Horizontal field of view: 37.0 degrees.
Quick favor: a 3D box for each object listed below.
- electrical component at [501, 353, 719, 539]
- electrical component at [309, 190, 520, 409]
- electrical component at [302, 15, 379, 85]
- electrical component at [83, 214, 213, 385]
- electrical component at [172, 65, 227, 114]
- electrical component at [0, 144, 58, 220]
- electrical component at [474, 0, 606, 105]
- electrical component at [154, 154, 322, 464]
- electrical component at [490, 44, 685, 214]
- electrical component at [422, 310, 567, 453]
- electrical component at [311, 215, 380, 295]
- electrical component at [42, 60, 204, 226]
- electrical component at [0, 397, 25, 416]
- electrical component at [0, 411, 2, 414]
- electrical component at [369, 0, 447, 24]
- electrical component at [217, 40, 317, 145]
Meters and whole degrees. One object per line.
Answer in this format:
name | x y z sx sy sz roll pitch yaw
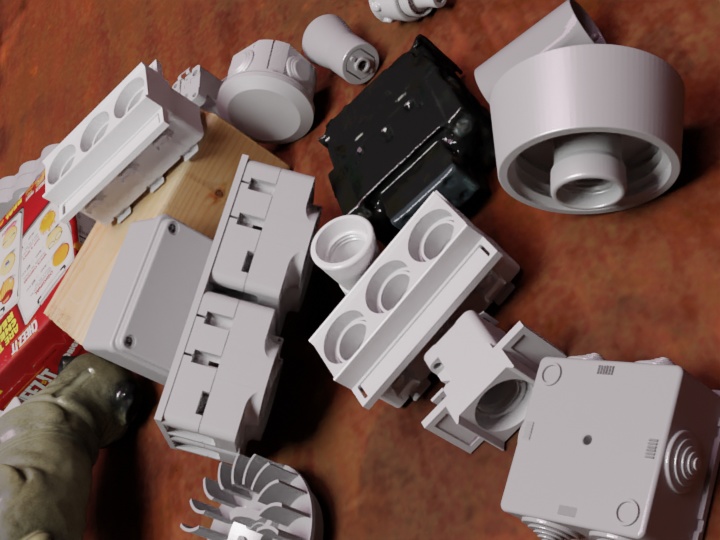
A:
electrical component | 0.124 0.091 0.531 0.100 0.048 0.099 0 65 47
electrical component | 0.035 0.022 0.665 0.121 0.063 0.078 -50 38 10
electrical component | -0.013 -0.177 0.876 0.044 0.044 0.065 -53 43 7
electrical component | -0.135 0.030 0.809 0.056 0.109 0.108 -5 61 49
electrical component | -0.136 -0.147 0.970 0.042 0.064 0.081 -30 45 30
electrical component | -0.350 -0.075 1.162 0.138 0.052 0.073 -25 48 35
electrical component | 0.120 -0.122 0.689 0.077 0.043 0.079 -34 44 27
electrical component | -0.077 0.032 0.737 0.105 0.060 0.186 102 -176 -71
electrical component | 0.126 -0.069 0.597 0.108 0.108 0.060 -18 58 40
electrical component | 0.072 0.060 0.616 0.081 0.042 0.063 -47 37 12
electrical component | 0.000 0.000 0.716 0.044 0.065 0.044 -14 49 17
electrical component | -0.183 -0.093 0.834 0.121 0.063 0.078 -38 43 22
electrical component | -0.298 0.169 0.936 0.099 0.048 0.100 -53 35 -2
electrical component | -0.376 0.114 1.022 0.062 0.096 0.061 -44 31 17
electrical component | 0.041 -0.216 0.841 0.062 0.048 0.048 20 80 45
electrical component | -0.075 -0.146 0.891 0.080 0.080 0.051 -23 44 37
